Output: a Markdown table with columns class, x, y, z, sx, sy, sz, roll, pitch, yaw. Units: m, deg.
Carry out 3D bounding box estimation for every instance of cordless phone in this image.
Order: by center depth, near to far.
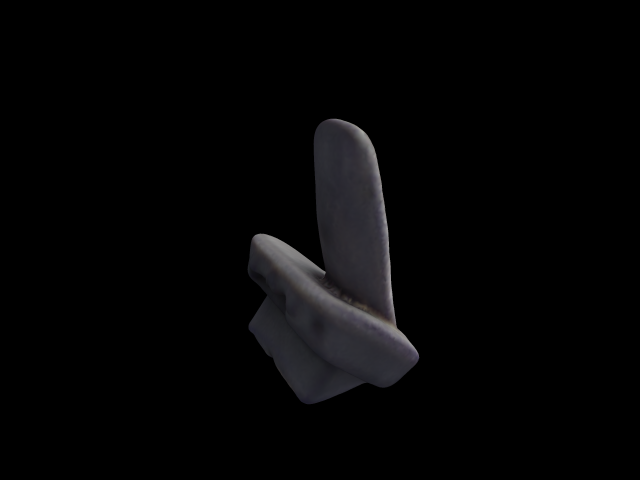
| class | x | y | z | sx | sy | sz | roll | pitch | yaw |
| --- | --- | --- | --- | --- | --- | --- | --- | --- | --- |
| cordless phone | 0.004 | 0.001 | 0.400 | 0.094 | 0.185 | 0.147 | -14 | 27 | -29 |
